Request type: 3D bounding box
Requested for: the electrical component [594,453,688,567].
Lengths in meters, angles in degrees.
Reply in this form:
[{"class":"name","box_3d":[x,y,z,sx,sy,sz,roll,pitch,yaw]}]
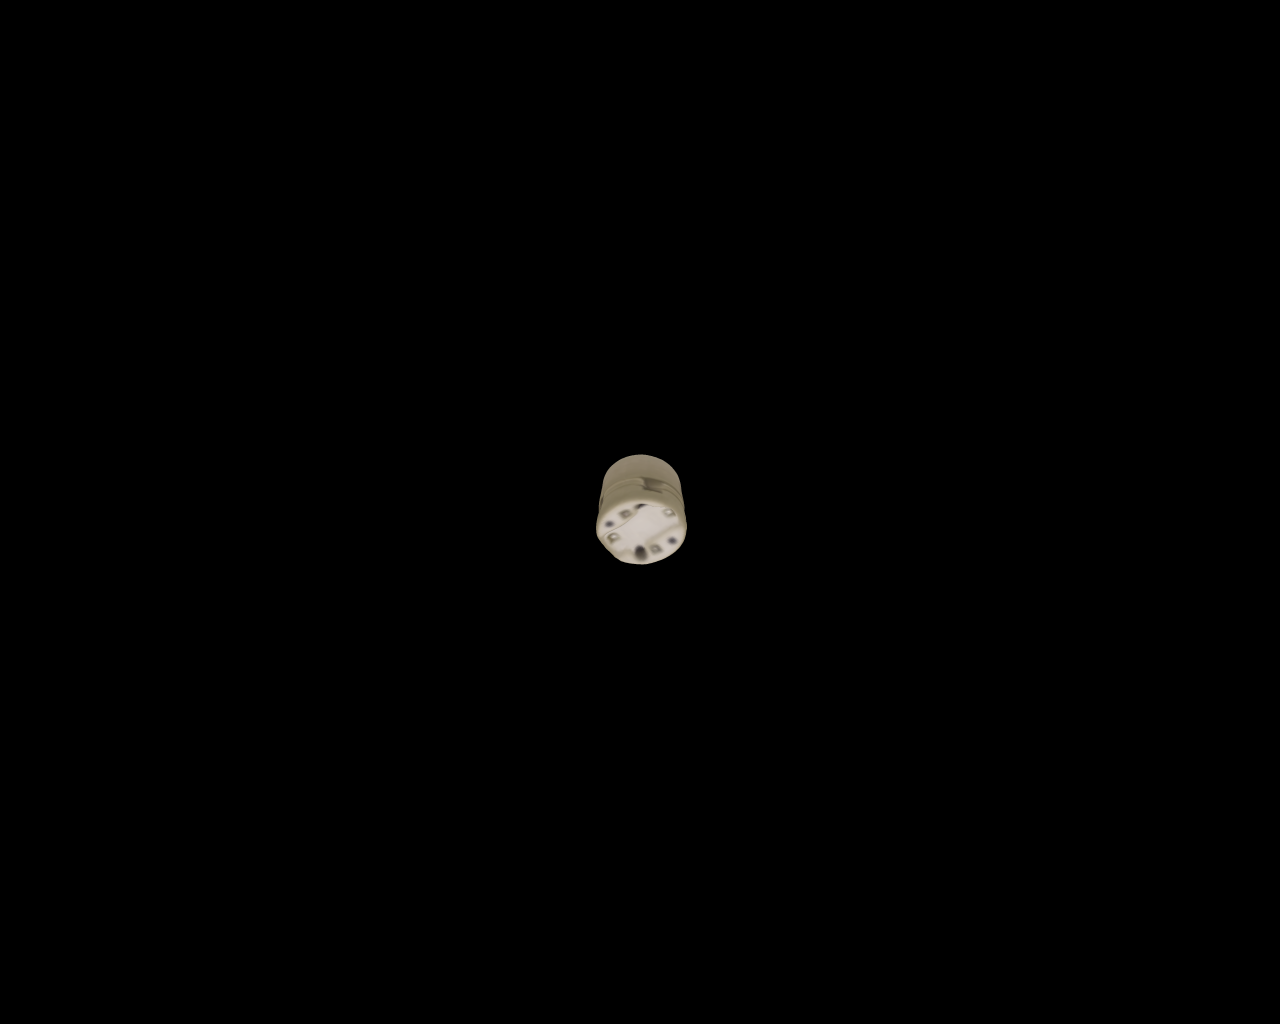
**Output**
[{"class":"electrical component","box_3d":[0.001,-0.003,0.650,0.055,0.055,0.047,0,41,0]}]
